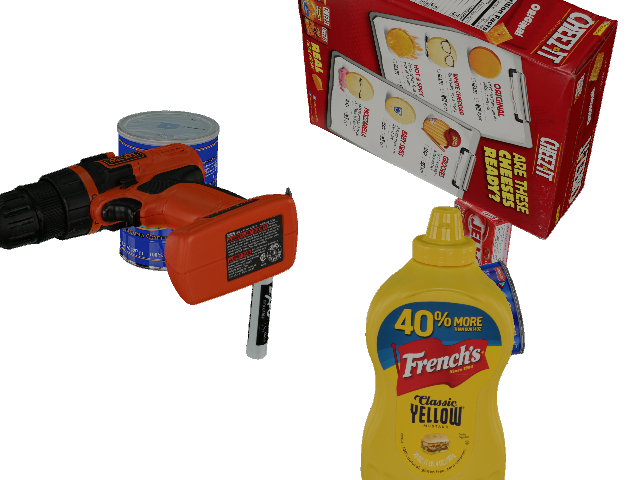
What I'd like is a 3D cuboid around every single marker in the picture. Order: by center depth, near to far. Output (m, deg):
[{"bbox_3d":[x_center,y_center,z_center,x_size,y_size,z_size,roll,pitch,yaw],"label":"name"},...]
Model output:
[{"bbox_3d":[-0.053,0.051,0.949,0.020,0.121,0.020,5,28,-3],"label":"marker"}]

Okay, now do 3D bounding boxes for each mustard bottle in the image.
[{"bbox_3d":[0.077,0.073,0.699,0.096,0.192,0.058,3,13,6],"label":"mustard bottle"}]

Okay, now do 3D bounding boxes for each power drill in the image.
[{"bbox_3d":[-0.122,-0.016,0.750,0.184,0.057,0.188,-22,32,-37],"label":"power drill"}]

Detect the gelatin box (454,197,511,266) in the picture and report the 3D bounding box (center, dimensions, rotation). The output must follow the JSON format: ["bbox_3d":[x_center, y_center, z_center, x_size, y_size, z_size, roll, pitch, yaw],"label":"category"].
[{"bbox_3d":[0.187,0.001,1.258,0.030,0.089,0.073,-16,33,-29],"label":"gelatin box"}]

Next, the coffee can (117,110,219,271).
[{"bbox_3d":[-0.157,-0.053,1.101,0.103,0.140,0.103,3,23,-1],"label":"coffee can"}]

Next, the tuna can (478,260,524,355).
[{"bbox_3d":[0.154,0.063,0.953,0.033,0.086,0.086,-12,0,-1],"label":"tuna can"}]

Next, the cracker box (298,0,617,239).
[{"bbox_3d":[0.089,-0.116,0.756,0.214,0.072,0.164,28,-30,23],"label":"cracker box"}]
